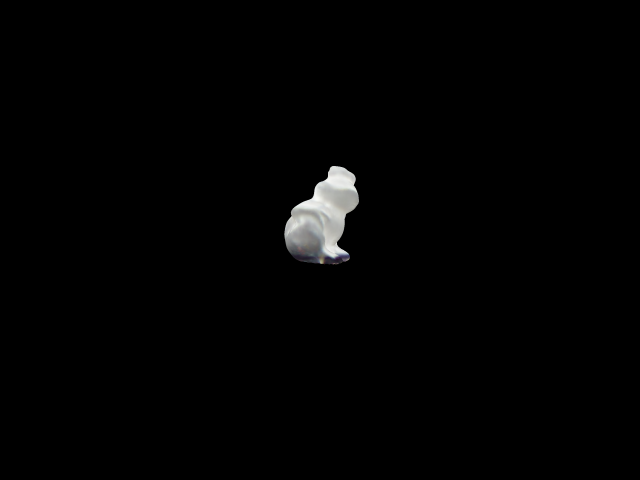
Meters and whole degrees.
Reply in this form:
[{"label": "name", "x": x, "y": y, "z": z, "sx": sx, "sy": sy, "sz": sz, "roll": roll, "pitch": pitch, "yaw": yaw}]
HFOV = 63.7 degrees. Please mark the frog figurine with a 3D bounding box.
[{"label": "frog figurine", "x": 0.003, "y": -0.043, "z": 0.850, "sx": 0.122, "sy": 0.160, "sz": 0.137, "roll": -1, "pitch": -1, "yaw": 34}]
